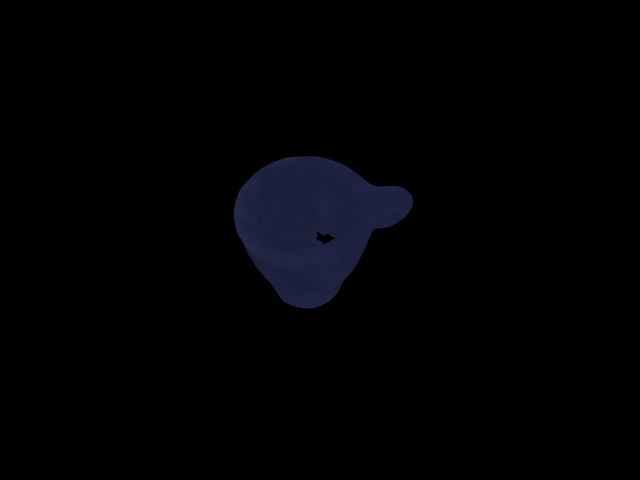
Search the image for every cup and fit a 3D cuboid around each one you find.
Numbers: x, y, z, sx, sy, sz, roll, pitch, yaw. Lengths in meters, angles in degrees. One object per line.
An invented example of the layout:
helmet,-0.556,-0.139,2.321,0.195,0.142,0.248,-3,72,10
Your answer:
cup,0.004,0.001,0.400,0.118,0.095,0.091,-10,53,-7
